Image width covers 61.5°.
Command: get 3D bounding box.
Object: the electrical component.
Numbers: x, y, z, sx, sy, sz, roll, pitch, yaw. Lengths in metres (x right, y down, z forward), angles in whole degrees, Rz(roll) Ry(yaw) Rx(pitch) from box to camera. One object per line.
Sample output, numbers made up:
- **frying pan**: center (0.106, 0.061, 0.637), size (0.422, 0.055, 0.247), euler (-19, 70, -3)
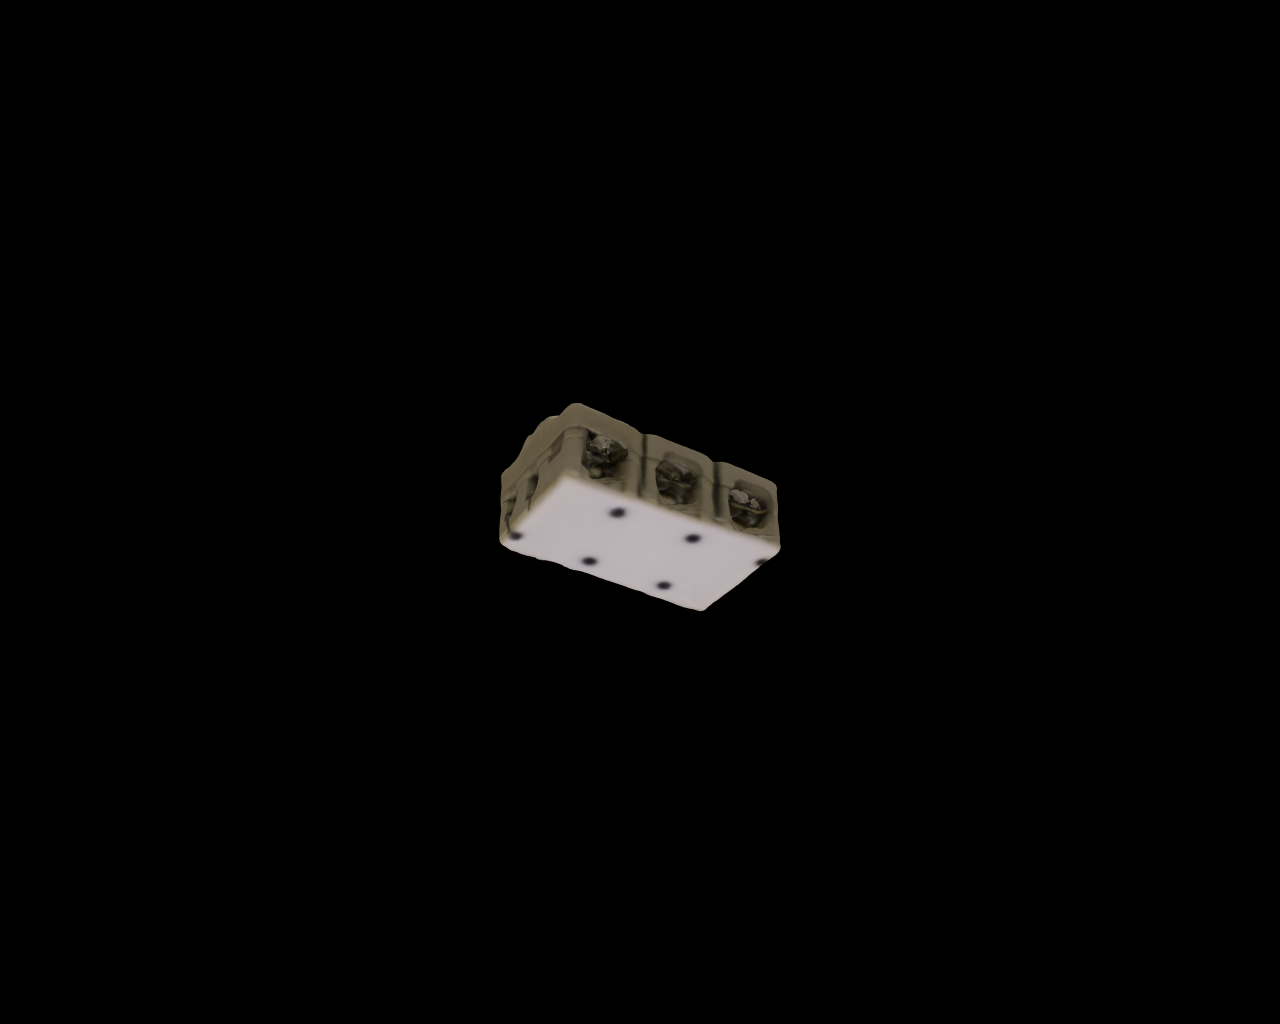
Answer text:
- **electrical component**: center (0.001, -0.003, 0.650), size (0.150, 0.062, 0.089), euler (21, -40, -26)
